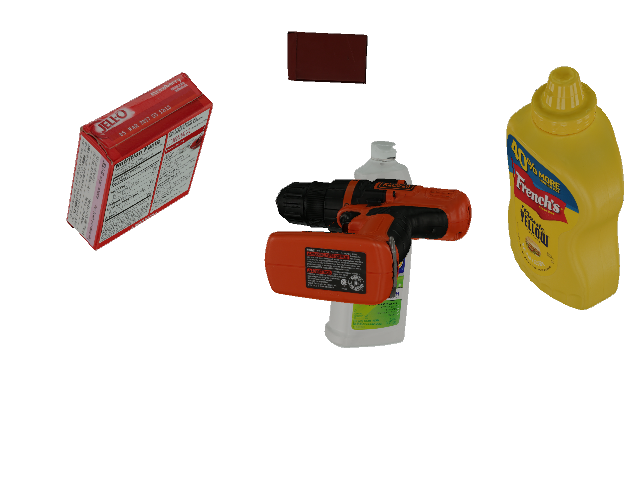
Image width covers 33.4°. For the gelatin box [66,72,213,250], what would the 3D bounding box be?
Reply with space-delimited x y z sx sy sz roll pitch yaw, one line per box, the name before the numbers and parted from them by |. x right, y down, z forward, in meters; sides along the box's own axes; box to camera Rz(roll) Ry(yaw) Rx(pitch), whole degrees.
gelatin box | -0.102 -0.044 0.597 0.073 0.030 0.089 -36 -17 -34

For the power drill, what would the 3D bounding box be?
power drill | 0.022 -0.009 0.915 0.185 0.057 0.187 3 21 21

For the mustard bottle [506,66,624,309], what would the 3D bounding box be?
mustard bottle | 0.167 -0.042 0.734 0.058 0.191 0.096 -27 50 -11

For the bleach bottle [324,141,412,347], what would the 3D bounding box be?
bleach bottle | 0.063 0.003 1.319 0.102 0.251 0.068 -3 16 -19

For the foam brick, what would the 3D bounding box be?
foam brick | 0.007 -0.193 1.125 0.078 0.051 0.053 1 11 -11
